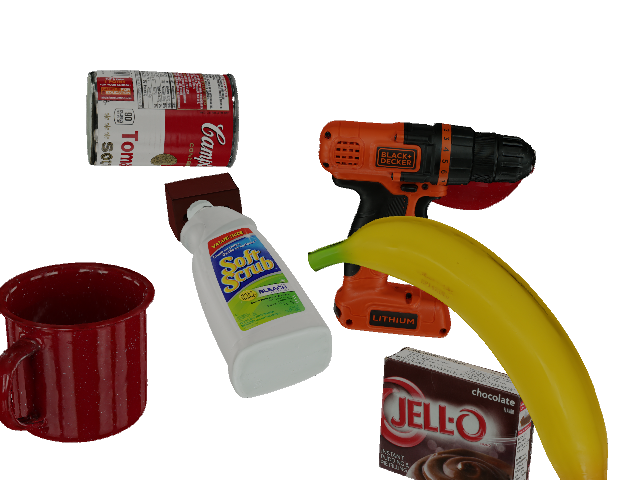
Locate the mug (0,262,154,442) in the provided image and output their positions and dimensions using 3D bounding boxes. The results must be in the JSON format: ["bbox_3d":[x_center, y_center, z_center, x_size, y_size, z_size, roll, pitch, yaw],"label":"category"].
[{"bbox_3d":[-0.152,0.072,0.637,0.093,0.081,0.117,11,24,21],"label":"mug"}]

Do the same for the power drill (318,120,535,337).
[{"bbox_3d":[0.086,-0.011,0.932,0.184,0.188,0.057,5,18,4],"label":"power drill"}]

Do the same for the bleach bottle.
[{"bbox_3d":[-0.083,0.040,1.041,0.102,0.068,0.251,-16,40,-20],"label":"bleach bottle"}]

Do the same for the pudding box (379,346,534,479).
[{"bbox_3d":[0.099,0.135,0.783,0.114,0.090,0.039,11,19,31],"label":"pudding box"}]

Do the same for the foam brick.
[{"bbox_3d":[-0.132,-0.038,1.200,0.078,0.053,0.051,-12,29,-12],"label":"foam brick"}]

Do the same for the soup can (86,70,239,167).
[{"bbox_3d":[-0.114,-0.087,0.764,0.102,0.068,0.069,-1,0,-15],"label":"soup can"}]

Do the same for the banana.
[{"bbox_3d":[0.087,0.048,0.559,0.198,0.070,0.037,42,24,11],"label":"banana"}]

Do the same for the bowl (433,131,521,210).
[{"bbox_3d":[0.159,-0.078,1.221,0.162,0.055,0.162,8,25,-4],"label":"bowl"}]
